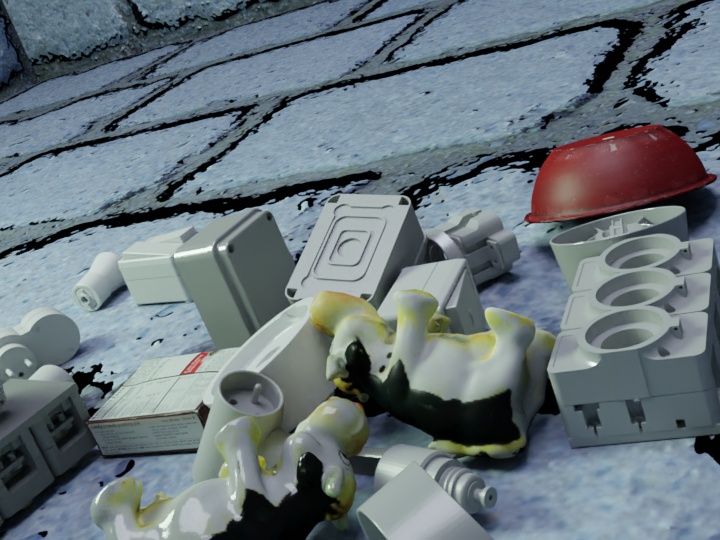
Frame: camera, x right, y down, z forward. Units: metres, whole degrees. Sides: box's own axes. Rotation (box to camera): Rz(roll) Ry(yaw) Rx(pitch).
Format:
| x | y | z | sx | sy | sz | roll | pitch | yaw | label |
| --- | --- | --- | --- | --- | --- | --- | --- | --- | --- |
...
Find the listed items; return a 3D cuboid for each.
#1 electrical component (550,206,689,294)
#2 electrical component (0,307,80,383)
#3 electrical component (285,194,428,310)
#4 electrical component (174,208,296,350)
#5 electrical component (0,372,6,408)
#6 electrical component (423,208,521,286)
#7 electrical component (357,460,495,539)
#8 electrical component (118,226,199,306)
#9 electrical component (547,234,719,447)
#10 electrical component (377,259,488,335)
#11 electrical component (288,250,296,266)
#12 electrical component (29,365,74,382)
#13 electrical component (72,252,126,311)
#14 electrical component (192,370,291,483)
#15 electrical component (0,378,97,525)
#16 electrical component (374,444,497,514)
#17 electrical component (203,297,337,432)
| x | y | z | sx | sy | sz | roll | pitch | yaw | label |
| --- | --- | --- | --- | --- | --- | --- | --- | --- | --- |
| 0.193 | -0.016 | 0.788 | 0.099 | 0.064 | 0.099 | -17 | 21 | 7 | electrical component |
| -0.332 | 0.087 | 1.025 | 0.138 | 0.052 | 0.074 | -30 | 23 | -23 | electrical component |
| 0.000 | 0.000 | 0.845 | 0.078 | 0.057 | 0.113 | 4 | 51 | 26 | electrical component |
| -0.095 | 0.013 | 0.909 | 0.057 | 0.113 | 0.078 | -9 | 24 | 35 | electrical component |
| -0.301 | 0.082 | 0.804 | 0.064 | 0.081 | 0.042 | 28 | 46 | 25 | electrical component |
| 0.086 | -0.015 | 0.893 | 0.057 | 0.058 | 0.078 | -26 | 21 | -22 | electrical component |
| 0.045 | 0.137 | 0.507 | 0.064 | 0.099 | 0.099 | -32 | 23 | -13 | electrical component |
| -0.204 | -0.005 | 1.124 | 0.096 | 0.061 | 0.061 | -5 | 26 | 35 | electrical component |
| 0.177 | 0.038 | 0.673 | 0.089 | 0.061 | 0.150 | -10 | 23 | 25 | electrical component |
| 0.058 | 0.035 | 0.789 | 0.061 | 0.061 | 0.096 | -10 | 23 | 25 | electrical component |
| -0.107 | 0.012 | 0.993 | 0.096 | 0.061 | 0.062 | -24 | 21 | -11 | electrical component |
| -0.278 | 0.114 | 0.926 | 0.040 | 0.040 | 0.078 | -10 | 23 | 24 | electrical component |
| -0.286 | 0.015 | 1.179 | 0.044 | 0.044 | 0.065 | -10 | 28 | 25 | electrical component |
| -0.064 | 0.116 | 0.695 | 0.079 | 0.077 | 0.044 | 28 | 32 | 13 | electrical component |
| -0.282 | 0.150 | 0.811 | 0.089 | 0.061 | 0.150 | -2 | 27 | 39 | electrical component |
| 0.044 | 0.123 | 0.614 | 0.078 | 0.040 | 0.040 | 2 | 30 | 45 | electrical component |
| -0.052 | 0.078 | 0.770 | 0.108 | 0.060 | 0.108 | -40 | 12 | 10 | electrical component |
